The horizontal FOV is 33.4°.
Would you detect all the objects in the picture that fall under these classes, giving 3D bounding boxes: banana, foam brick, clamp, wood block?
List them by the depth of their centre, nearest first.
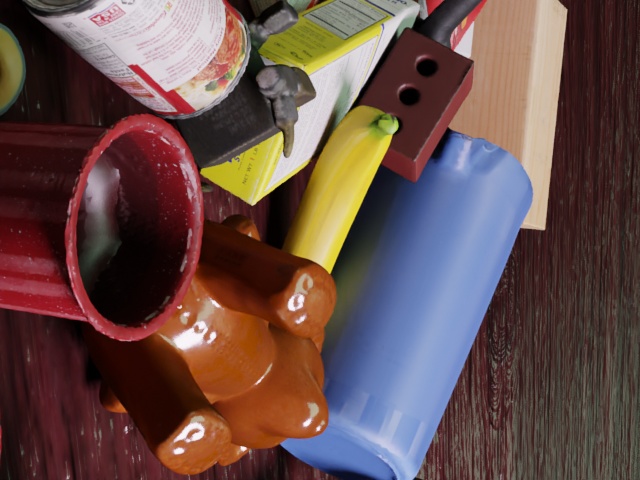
[{"bbox_3d":[0.001,-0.011,0.669,0.069,0.037,0.198,-65,179,-58],"label":"banana"},{"bbox_3d":[0.059,-0.087,0.695,0.078,0.053,0.051,-59,169,-5],"label":"foam brick"},{"bbox_3d":[0.071,-0.146,0.753,0.039,0.120,0.171,-40,139,-39],"label":"clamp"},{"bbox_3d":[0.161,-0.118,0.971,0.090,0.091,0.206,7,89,-63],"label":"wood block"}]

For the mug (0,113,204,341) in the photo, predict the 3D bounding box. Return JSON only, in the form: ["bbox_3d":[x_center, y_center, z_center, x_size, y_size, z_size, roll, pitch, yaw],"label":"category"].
[{"bbox_3d":[-0.103,-0.010,0.463,0.117,0.082,0.093,-18,111,-62],"label":"mug"}]

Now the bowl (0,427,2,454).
[{"bbox_3d":[-0.181,0.080,0.351,0.161,0.055,0.162,-21,114,-61],"label":"bowl"}]

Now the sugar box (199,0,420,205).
[{"bbox_3d":[-0.002,-0.097,0.660,0.176,0.048,0.093,-45,162,-56],"label":"sugar box"}]

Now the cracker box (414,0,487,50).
[{"bbox_3d":[0.096,-0.261,0.830,0.213,0.072,0.164,-56,143,-46],"label":"cracker box"}]

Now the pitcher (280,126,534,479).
[{"bbox_3d":[0.054,0.048,0.759,0.149,0.145,0.242,45,56,-35],"label":"pitcher"}]

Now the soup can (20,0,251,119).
[{"bbox_3d":[-0.085,-0.108,0.496,0.102,0.069,0.068,40,60,-59],"label":"soup can"}]

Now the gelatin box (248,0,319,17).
[{"bbox_3d":[-0.024,-0.182,0.650,0.073,0.030,0.089,-63,147,-34],"label":"gelatin box"}]

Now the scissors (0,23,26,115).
[{"bbox_3d":[-0.170,-0.052,0.392,0.201,0.016,0.096,-61,146,-39],"label":"scissors"}]

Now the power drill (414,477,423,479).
[{"bbox_3d":[0.103,0.216,0.781,0.188,0.184,0.057,157,-49,-76],"label":"power drill"}]
